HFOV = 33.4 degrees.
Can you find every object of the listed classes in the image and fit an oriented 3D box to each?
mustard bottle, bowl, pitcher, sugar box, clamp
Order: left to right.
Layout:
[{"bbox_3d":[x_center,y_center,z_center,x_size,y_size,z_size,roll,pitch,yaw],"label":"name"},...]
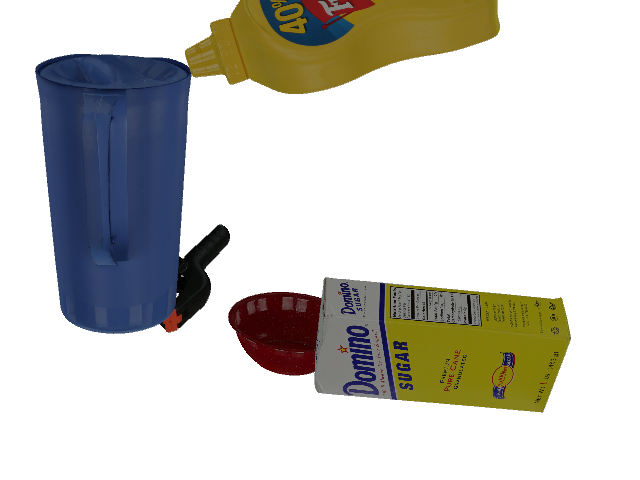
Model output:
[{"bbox_3d":[-0.185,-0.039,0.957,0.145,0.243,0.148,21,28,37],"label":"pitcher"},{"bbox_3d":[-0.148,0.033,1.153,0.120,0.039,0.171,-13,38,-7],"label":"clamp"},{"bbox_3d":[-0.037,0.123,1.341,0.162,0.055,0.162,5,23,-2],"label":"bowl"},{"bbox_3d":[0.008,-0.140,0.671,0.191,0.096,0.058,-18,-37,0],"label":"mustard bottle"},{"bbox_3d":[0.085,0.079,0.786,0.176,0.093,0.048,3,45,-2],"label":"sugar box"}]
